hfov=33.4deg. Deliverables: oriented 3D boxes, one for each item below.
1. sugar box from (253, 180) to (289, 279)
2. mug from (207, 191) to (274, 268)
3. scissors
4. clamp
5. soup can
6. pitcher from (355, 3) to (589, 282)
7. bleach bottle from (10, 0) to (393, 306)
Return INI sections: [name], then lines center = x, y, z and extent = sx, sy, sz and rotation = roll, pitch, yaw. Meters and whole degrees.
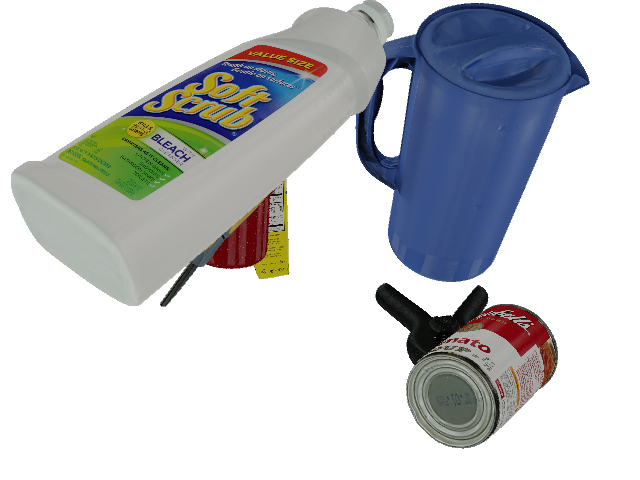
[sugar box]
center = -0.070, -0.051, 1.329
extent = 0.048, 0.176, 0.093
rotation = -9, 25, -12
[mug]
center = -0.093, -0.027, 1.132
extent = 0.093, 0.081, 0.117
rotation = 7, 26, 6
[scissors]
center = -0.101, 0.013, 0.854
extent = 0.202, 0.016, 0.096
rotation = -46, -5, 33
[clamp]
center = 0.133, 0.092, 1.088
extent = 0.120, 0.039, 0.171
rotation = -8, 34, -9
[soup can]
center = 0.110, 0.091, 0.723
extent = 0.069, 0.068, 0.102
rotation = 0, 15, 35
[pitcher]
center = 0.120, -0.079, 0.955
extent = 0.149, 0.243, 0.144
rotation = 39, 52, 26
[bleach bottle]
center = -0.052, -0.072, 0.632
extent = 0.103, 0.068, 0.250
rotation = 30, 58, 30
